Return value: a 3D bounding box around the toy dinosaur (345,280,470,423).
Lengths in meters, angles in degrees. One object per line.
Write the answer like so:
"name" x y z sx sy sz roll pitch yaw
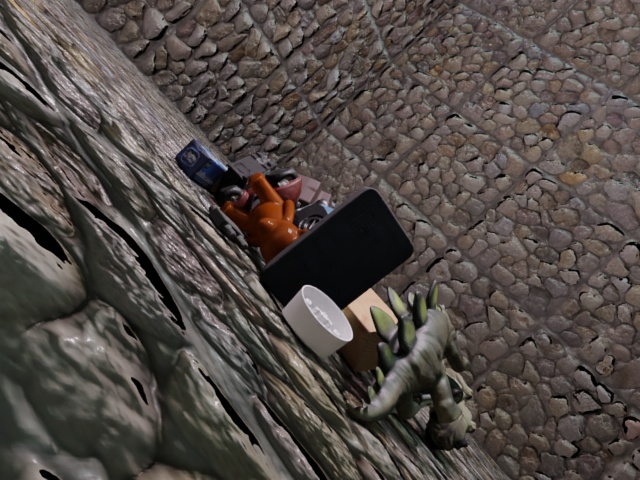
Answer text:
"toy dinosaur" 0.142 0.178 0.828 0.471 0.105 0.198 -38 110 -64

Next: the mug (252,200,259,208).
"mug" -0.126 -0.058 1.211 0.081 0.107 0.109 46 2 -4

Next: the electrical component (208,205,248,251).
"electrical component" -0.156 -0.022 0.902 0.094 0.021 0.063 47 -1 41

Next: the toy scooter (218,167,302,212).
"toy scooter" -0.111 -0.066 1.111 0.075 0.184 0.135 25 -46 65

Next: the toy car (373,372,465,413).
"toy car" 0.185 0.273 0.980 0.201 0.056 0.074 8 28 -37

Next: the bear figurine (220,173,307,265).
"bear figurine" -0.099 -0.026 0.979 0.132 0.120 0.196 43 7 -21

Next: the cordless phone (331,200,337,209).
"cordless phone" -0.030 -0.070 1.568 0.088 0.146 0.184 46 -5 -11

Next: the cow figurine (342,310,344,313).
"cow figurine" 0.002 0.061 0.959 0.068 0.167 0.098 3 1 -14

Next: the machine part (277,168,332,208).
"machine part" -0.078 -0.072 1.355 0.202 0.087 0.200 21 -37 11

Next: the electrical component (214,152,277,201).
"electrical component" -0.167 -0.120 1.182 0.058 0.134 0.115 45 42 16

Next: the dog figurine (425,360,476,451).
"dog figurine" 0.248 0.323 1.071 0.190 0.121 0.172 47 21 -67

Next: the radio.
"radio" 0.030 0.030 0.868 0.131 0.229 0.073 51 4 -5

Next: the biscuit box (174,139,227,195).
"biscuit box" -0.240 -0.146 1.165 0.059 0.063 0.202 49 1 16

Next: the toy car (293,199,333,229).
"toy car" -0.002 -0.003 1.071 0.162 0.109 0.102 -116 -178 -53
